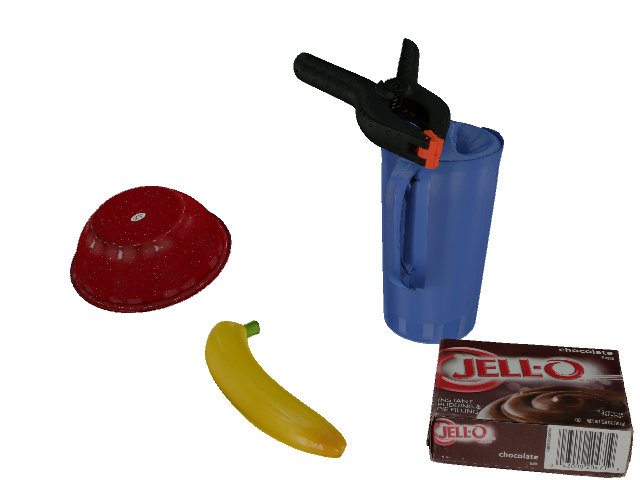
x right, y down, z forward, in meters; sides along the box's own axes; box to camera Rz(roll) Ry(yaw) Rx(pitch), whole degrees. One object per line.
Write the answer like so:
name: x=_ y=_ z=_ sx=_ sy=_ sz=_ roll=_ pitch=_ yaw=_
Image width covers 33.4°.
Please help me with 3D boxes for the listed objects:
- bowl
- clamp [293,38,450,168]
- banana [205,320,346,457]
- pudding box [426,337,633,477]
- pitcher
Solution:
bowl: x=-0.170 y=-0.004 z=1.033 sx=0.162 sy=0.055 sz=0.162 roll=-6 pitch=40 yaw=5
clamp: x=0.049 y=-0.121 z=0.911 sx=0.120 sy=0.039 sz=0.171 roll=-10 pitch=40 yaw=-10
banana: x=-0.048 y=0.111 z=0.850 sx=0.069 sy=0.037 sz=0.198 roll=-7 pitch=29 yaw=-22
pudding box: x=0.123 y=0.097 z=0.635 sx=0.113 sy=0.039 sz=0.090 roll=5 pitch=25 yaw=8
pitcher: x=0.123 y=-0.005 z=1.194 sx=0.149 sy=0.243 sz=0.145 roll=-6 pitch=27 yaw=-12
